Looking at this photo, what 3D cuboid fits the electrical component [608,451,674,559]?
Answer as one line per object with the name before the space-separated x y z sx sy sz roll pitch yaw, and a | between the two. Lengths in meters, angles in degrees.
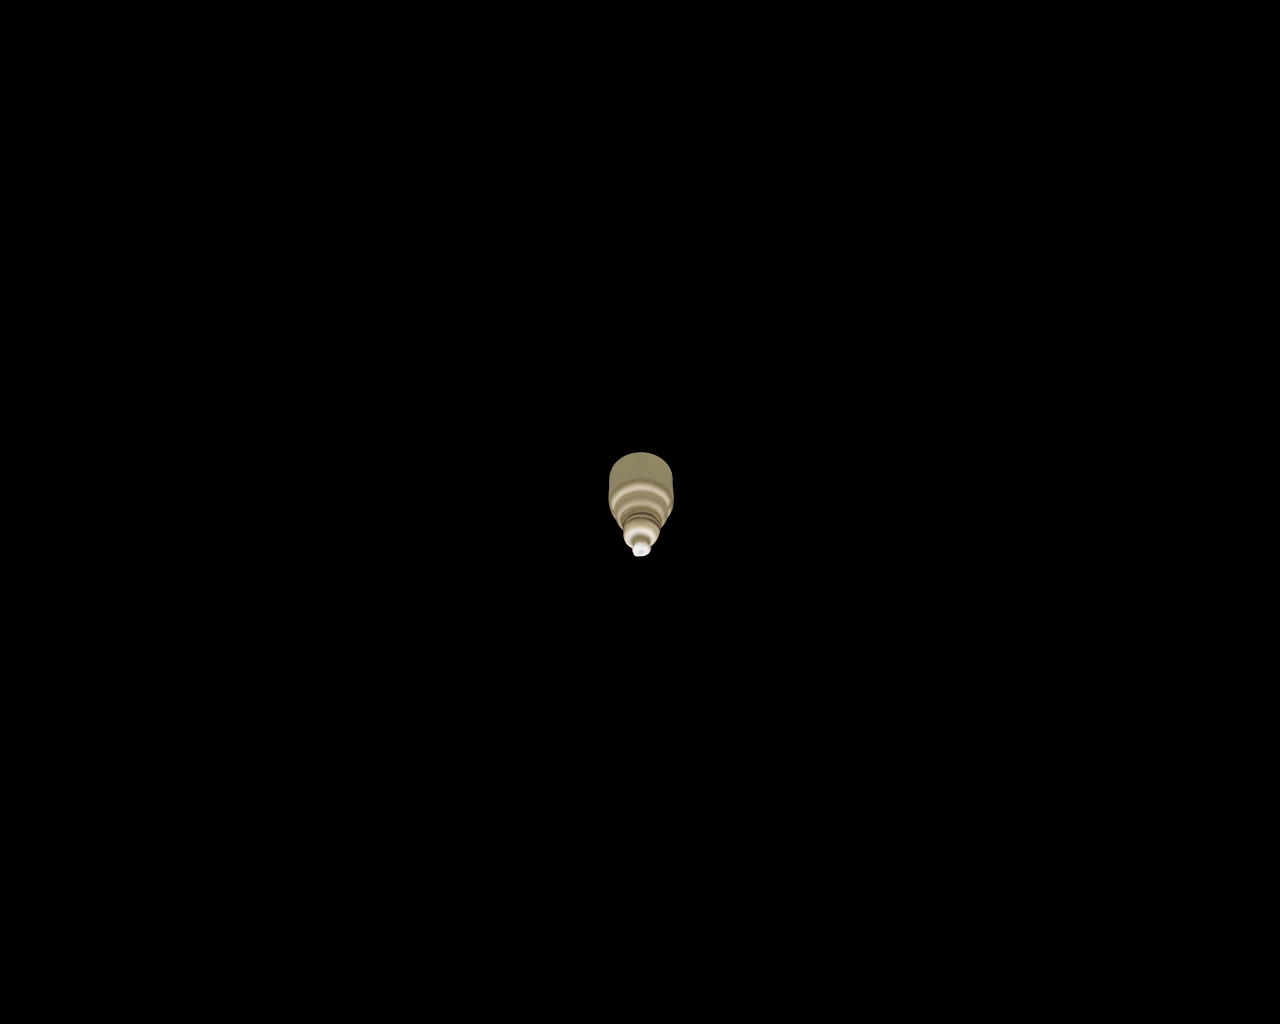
electrical component | 0.001 -0.003 0.650 0.040 0.040 0.078 0 41 0
